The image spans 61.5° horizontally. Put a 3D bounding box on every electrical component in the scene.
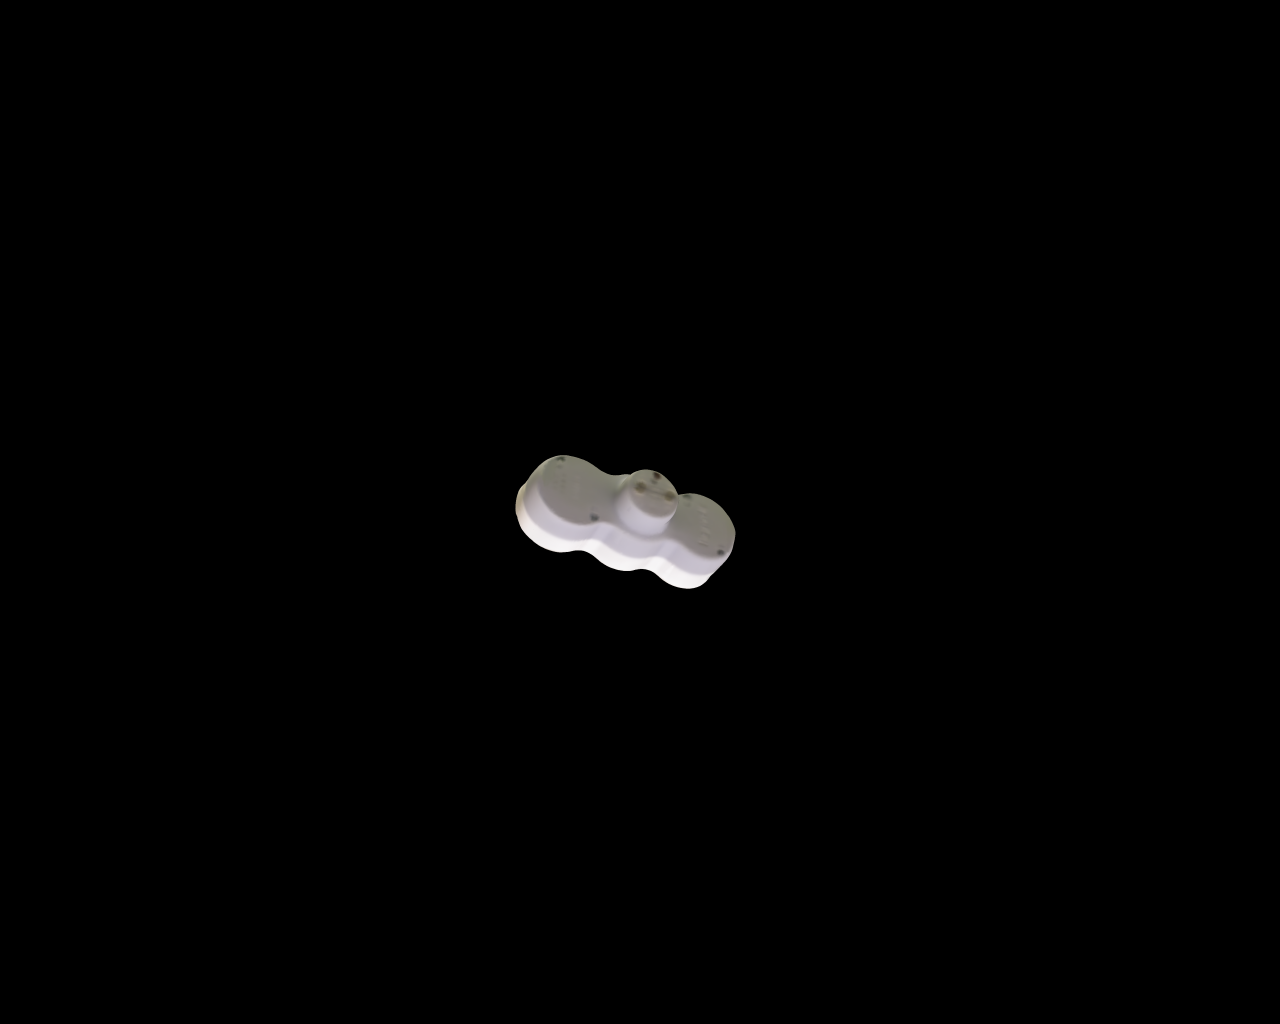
[{"bbox_3d":[0.001,-0.003,0.650,0.138,0.052,0.073,17,-40,-22],"label":"electrical component"}]
